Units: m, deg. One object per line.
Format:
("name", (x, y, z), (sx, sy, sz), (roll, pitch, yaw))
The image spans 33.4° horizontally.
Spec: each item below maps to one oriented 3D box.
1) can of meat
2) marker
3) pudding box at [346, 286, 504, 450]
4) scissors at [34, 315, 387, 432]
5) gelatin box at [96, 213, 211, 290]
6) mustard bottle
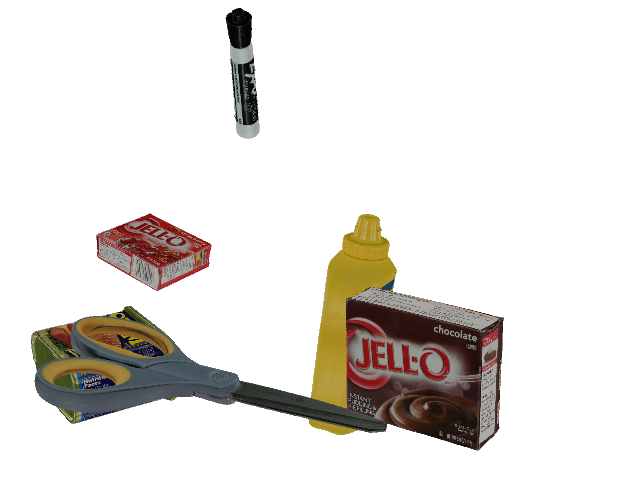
("can of meat", (-0.172, 0.097, 0.843), (0.083, 0.057, 0.102), (-13, 22, -30))
("marker", (-0.058, -0.126, 0.811), (0.020, 0.020, 0.121), (0, -39, 1))
("pudding box", (0.072, 0.088, 0.757), (0.114, 0.090, 0.039), (10, 22, 32))
("scissors", (-0.073, 0.086, 0.589), (0.202, 0.016, 0.096), (19, 29, 30))
("gelatin box", (-0.165, 0.009, 1.052), (0.089, 0.030, 0.073), (26, 33, 30))
("mustard bottle", (0.032, 0.070, 0.953), (0.058, 0.192, 0.096), (14, 19, 23))
